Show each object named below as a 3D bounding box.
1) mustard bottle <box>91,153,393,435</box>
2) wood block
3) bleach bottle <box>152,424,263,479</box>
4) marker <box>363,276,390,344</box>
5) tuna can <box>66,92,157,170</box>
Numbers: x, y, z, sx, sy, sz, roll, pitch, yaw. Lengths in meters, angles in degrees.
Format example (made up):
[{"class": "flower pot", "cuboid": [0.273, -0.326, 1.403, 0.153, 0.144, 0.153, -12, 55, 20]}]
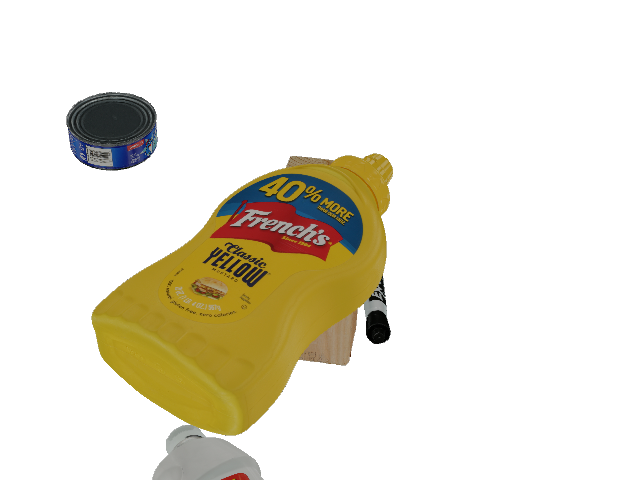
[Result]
[{"class": "mustard bottle", "cuboid": [-0.021, 0.011, 0.560, 0.096, 0.058, 0.191, 24, 49, 28]}, {"class": "wood block", "cuboid": [-0.001, 0.022, 1.172, 0.090, 0.206, 0.090, 7, 25, 5]}, {"class": "bleach bottle", "cuboid": [-0.066, 0.214, 0.715, 0.102, 0.068, 0.251, -15, 34, -16]}, {"class": "marker", "cuboid": [0.043, 0.046, 0.854, 0.020, 0.020, 0.121, 0, 27, -1]}, {"class": "tuna can", "cuboid": [-0.201, -0.106, 1.035, 0.086, 0.034, 0.086, 2, 42, -2]}]
